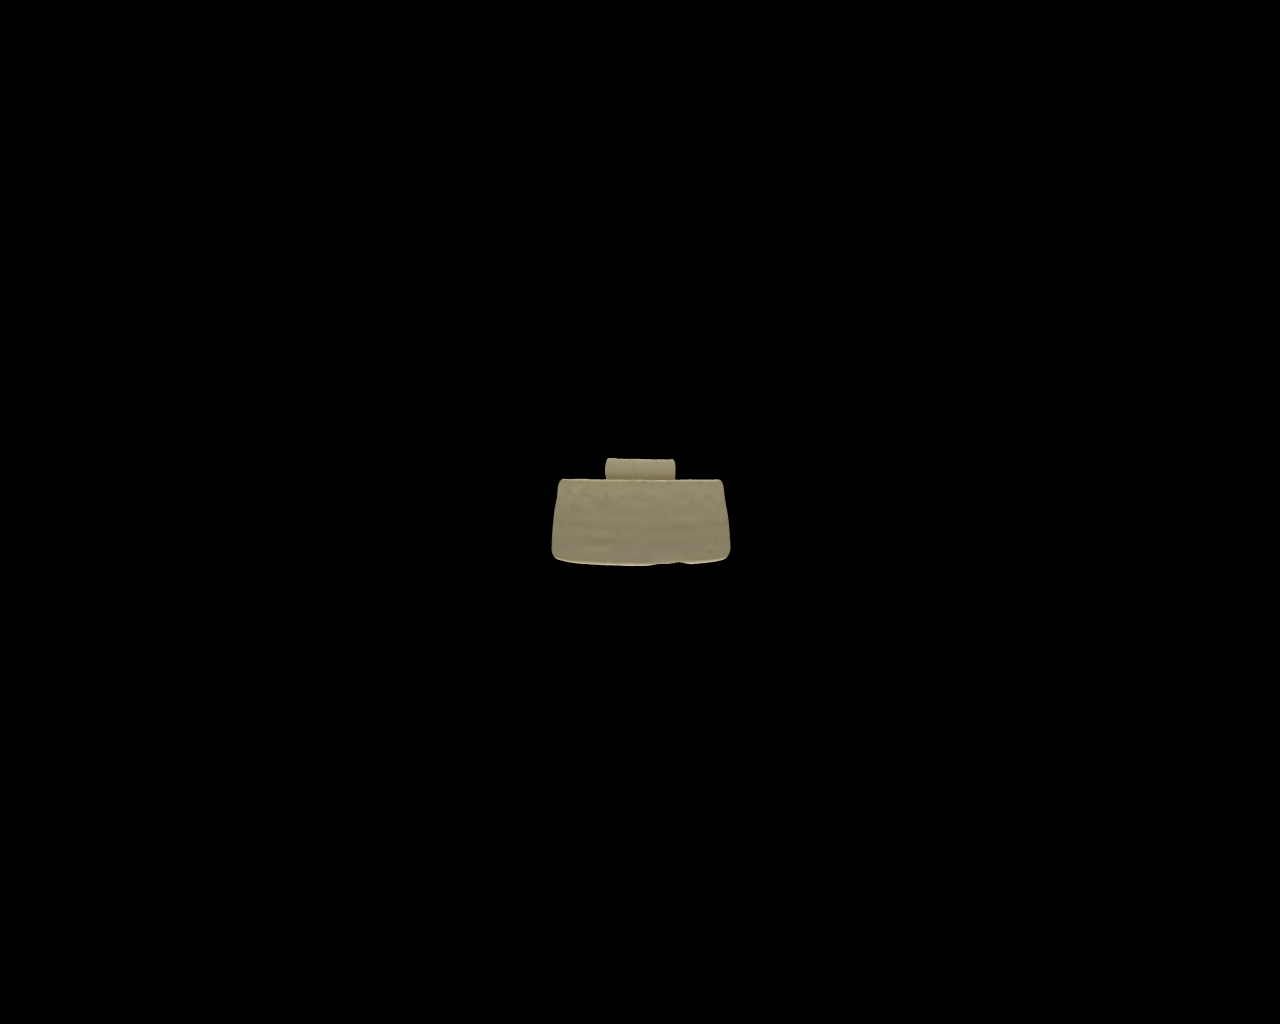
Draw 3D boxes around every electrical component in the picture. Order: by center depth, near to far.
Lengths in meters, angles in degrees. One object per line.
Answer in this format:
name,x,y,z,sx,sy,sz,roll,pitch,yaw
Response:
electrical component,0.001,-0.003,0.650,0.108,0.060,0.108,0,3,0
